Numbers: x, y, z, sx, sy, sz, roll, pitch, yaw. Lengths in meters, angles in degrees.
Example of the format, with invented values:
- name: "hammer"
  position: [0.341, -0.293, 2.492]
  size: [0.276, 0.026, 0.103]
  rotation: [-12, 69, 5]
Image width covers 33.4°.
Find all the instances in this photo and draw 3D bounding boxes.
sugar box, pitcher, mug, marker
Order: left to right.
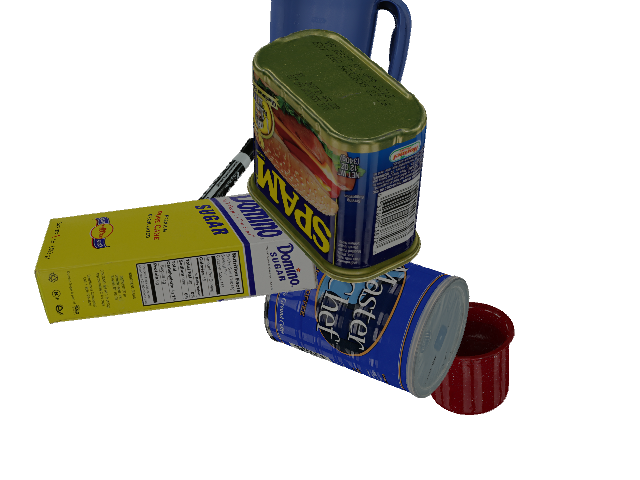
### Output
- name: "sugar box"
  position: [-0.095, 0.007, 0.714]
  size: [0.176, 0.048, 0.093]
  rotation: [-10, 24, -3]
- name: "marker"
  position: [-0.094, -0.064, 1.092]
  size: [0.020, 0.020, 0.121]
  rotation: [0, 43, 41]
- name: "pitcher"
  position: [0.008, -0.200, 1.288]
  size: [0.144, 0.243, 0.149]
  rotation: [-9, 29, -27]
- name: "mug"
  position: [0.154, 0.115, 1.089]
  size: [0.093, 0.081, 0.117]
  rotation: [9, 36, 23]

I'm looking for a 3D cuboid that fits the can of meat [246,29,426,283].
- name: "can of meat"
  position: [0.007, -0.044, 0.526]
  size: [0.057, 0.084, 0.102]
  rotation: [-23, 48, -25]

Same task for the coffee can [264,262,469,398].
- name: "coffee can"
  position: [0.039, 0.059, 0.889]
  size: [0.140, 0.103, 0.102]
  rotation: [18, 8, 26]
